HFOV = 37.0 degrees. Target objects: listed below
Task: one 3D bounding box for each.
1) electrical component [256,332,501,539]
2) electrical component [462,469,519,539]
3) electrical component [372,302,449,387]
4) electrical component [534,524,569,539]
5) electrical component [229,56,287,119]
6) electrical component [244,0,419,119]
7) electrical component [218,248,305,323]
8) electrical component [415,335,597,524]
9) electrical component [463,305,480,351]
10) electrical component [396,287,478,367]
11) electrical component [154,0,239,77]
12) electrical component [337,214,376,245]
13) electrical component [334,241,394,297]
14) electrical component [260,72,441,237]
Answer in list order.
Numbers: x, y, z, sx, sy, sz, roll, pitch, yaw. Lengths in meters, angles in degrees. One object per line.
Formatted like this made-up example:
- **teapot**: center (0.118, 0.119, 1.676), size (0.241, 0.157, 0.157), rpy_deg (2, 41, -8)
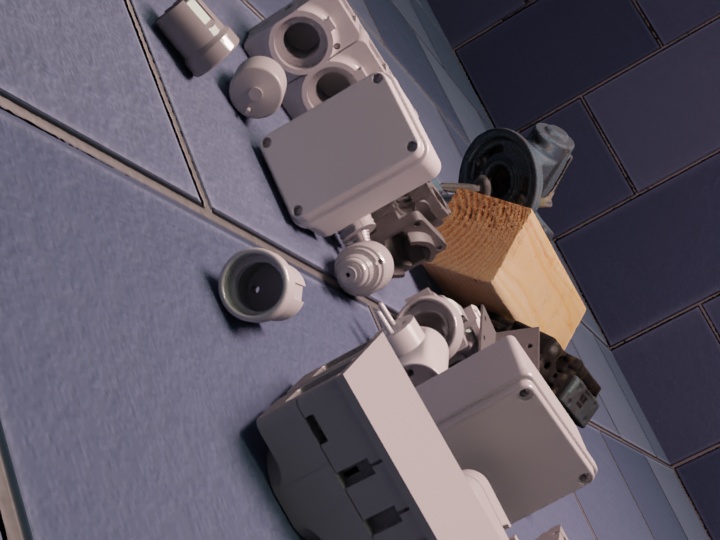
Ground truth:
- **electrical component**: center (0.023, 0.137, 0.564), size (0.186, 0.060, 0.105), rpy_deg (60, 14, -1)
- **electrical component**: center (0.066, 0.175, 0.653), size (0.095, 0.054, 0.059), rpy_deg (63, 14, 10)
- **electrical component**: center (0.034, 0.060, 0.793), size (0.079, 0.043, 0.077), rpy_deg (58, 14, -11)
- **electrical component**: center (0.139, 0.237, 0.798), size (0.055, 0.050, 0.089), rpy_deg (61, 14, 2)
- **electrical component**: center (-0.076, -0.143, 0.816), size (0.040, 0.040, 0.078), rpy_deg (55, 14, -20)
- **electrical component**: center (-0.023, -0.164, 0.945), size (0.150, 0.089, 0.061), rpy_deg (55, 15, -21)
- **electrical component**: center (-0.052, 0.010, 0.597), size (0.040, 0.040, 0.046), rpy_deg (63, 8, 11)
- **electrical component**: center (0.088, 0.117, 0.734), size (0.108, 0.109, 0.056), rpy_deg (53, 13, -29)
- **electrical component**: center (0.091, 0.078, 0.932), size (0.078, 0.057, 0.058), rpy_deg (64, 14, 15)
- **electrical component**: center (0.060, 0.052, 0.876), size (0.078, 0.058, 0.057), rpy_deg (65, 12, 18)
- **electrical component**: center (-0.111, -0.161, 0.731), size (0.046, 0.040, 0.040), rpy_deg (49, 17, -21)
- **electrical component**: center (-0.014, -0.054, 0.853), size (0.081, 0.043, 0.043), rpy_deg (63, 14, 10)
- **electrical component**: center (0.000, 0.000, 0.799), size (0.040, 0.040, 0.078), rpy_deg (61, 14, 2)
- **electrical component**: center (-0.007, -0.084, 0.791), size (0.078, 0.113, 0.057), rpy_deg (65, 11, 17)
